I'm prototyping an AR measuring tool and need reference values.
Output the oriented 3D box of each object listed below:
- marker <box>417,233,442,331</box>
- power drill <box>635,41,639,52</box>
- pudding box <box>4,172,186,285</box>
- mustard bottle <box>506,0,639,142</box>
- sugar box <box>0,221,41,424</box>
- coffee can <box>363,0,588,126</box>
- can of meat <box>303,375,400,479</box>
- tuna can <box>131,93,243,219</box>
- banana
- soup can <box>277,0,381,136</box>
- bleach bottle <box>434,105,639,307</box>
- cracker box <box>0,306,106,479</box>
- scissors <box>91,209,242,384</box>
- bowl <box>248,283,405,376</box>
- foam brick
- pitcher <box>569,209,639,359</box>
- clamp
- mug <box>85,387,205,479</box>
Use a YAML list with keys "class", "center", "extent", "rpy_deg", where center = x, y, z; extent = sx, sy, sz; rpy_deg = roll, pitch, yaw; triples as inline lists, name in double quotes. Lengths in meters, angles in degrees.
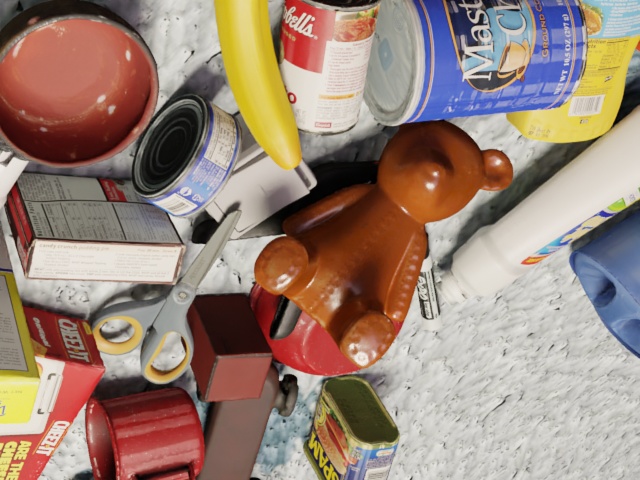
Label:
- class: "marker"
  center: [0.097, 0.037, 0.983]
  extent: [0.020, 0.020, 0.121]
  rpy_deg: [-22, 132, -9]
- class: "power drill"
  center: [0.350, -0.161, 0.925]
  extent: [0.187, 0.057, 0.185]
  rpy_deg: [19, 115, -38]
- class: "pudding box"
  center: [-0.164, -0.008, 0.771]
  extent: [0.113, 0.090, 0.039]
  rpy_deg: [2, 124, -28]
- class: "mustard bottle"
  center: [0.215, -0.172, 0.846]
  extent: [0.096, 0.058, 0.192]
  rpy_deg: [-6, 128, -23]
- class: "sugar box"
  center: [-0.250, 0.049, 0.715]
  extent: [0.093, 0.176, 0.048]
  rpy_deg: [5, 121, -29]
- class: "coffee can"
  center: [0.110, -0.142, 0.789]
  extent: [0.140, 0.103, 0.103]
  rpy_deg: [-8, 129, -21]
- class: "can of meat"
  center: [0.031, 0.192, 1.019]
  extent: [0.057, 0.102, 0.084]
  rpy_deg: [-3, 125, -25]
- class: "tuna can"
  center: [-0.097, -0.061, 0.765]
  extent: [0.033, 0.086, 0.086]
  rpy_deg: [30, 109, -38]
- class: "banana"
  center: [-0.043, -0.145, 0.730]
  extent: [0.037, 0.070, 0.198]
  rpy_deg: [-22, 124, -35]
- class: "soup can"
  center: [0.004, -0.135, 0.767]
  extent: [0.068, 0.068, 0.102]
  rpy_deg: [-7, 129, -22]
- class: "bleach bottle"
  center: [0.212, -0.024, 0.952]
  extent: [0.251, 0.068, 0.102]
  rpy_deg: [-37, 165, 12]
- class: "cracker box"
  center: [-0.300, 0.117, 0.818]
  extent: [0.213, 0.072, 0.164]
  rpy_deg: [18, 117, -36]
- class: "scissors"
  center: [-0.128, 0.041, 0.844]
  extent: [0.096, 0.016, 0.202]
  rpy_deg: [14, 129, -6]
- class: "bowl"
  center: [0.018, 0.068, 0.945]
  extent: [0.162, 0.055, 0.162]
  rpy_deg: [-13, 130, -16]
- class: "foam brick"
  center: [-0.080, 0.090, 0.899]
  extent: [0.052, 0.078, 0.051]
  rpy_deg: [0, 128, -25]
- class: "pitcher"
  center: [0.371, 0.002, 0.997]
  extent: [0.242, 0.149, 0.145]
  rpy_deg: [-36, 152, -5]
- class: "clamp"
  center: [-0.006, 0.001, 0.872]
  extent: [0.171, 0.039, 0.120]
  rpy_deg: [-29, 115, -3]
- class: "mug"
  center: [-0.146, 0.180, 0.916]
  extent: [0.081, 0.117, 0.093]
  rpy_deg: [-8, 125, -27]
